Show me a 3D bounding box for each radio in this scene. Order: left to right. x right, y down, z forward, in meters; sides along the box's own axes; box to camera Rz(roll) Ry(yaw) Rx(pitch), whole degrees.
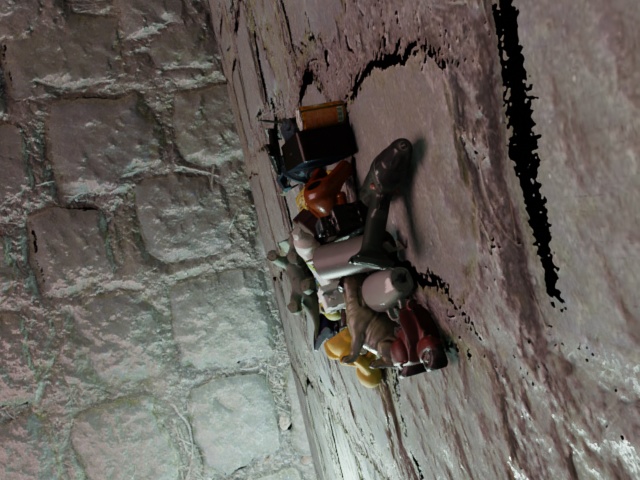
[{"bbox_3d":[-0.008,-0.213,1.266,0.230,0.131,0.073,-171,69,-77],"label":"radio"}]

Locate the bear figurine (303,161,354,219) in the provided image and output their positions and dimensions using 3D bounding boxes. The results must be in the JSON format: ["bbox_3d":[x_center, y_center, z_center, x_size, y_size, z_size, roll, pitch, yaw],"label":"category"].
[{"bbox_3d":[0.050,-0.069,1.270,0.120,0.132,0.195,-12,126,45],"label":"bear figurine"}]

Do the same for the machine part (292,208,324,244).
[{"bbox_3d":[-0.003,-0.004,1.466,0.179,0.056,0.179,43,165,14],"label":"machine part"}]

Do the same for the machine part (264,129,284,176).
[{"bbox_3d":[-0.116,-0.233,1.367,0.084,0.039,0.139,64,-167,-45],"label":"machine part"}]

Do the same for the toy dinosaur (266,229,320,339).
[{"bbox_3d":[-0.057,0.130,1.769,0.192,0.131,0.404,10,-119,-65],"label":"toy dinosaur"}]

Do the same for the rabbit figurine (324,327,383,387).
[{"bbox_3d":[0.111,0.302,1.398,0.173,0.122,0.162,61,156,6],"label":"rabbit figurine"}]

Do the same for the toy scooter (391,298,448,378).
[{"bbox_3d":[0.176,0.184,1.011,0.184,0.075,0.135,119,136,-67],"label":"toy scooter"}]

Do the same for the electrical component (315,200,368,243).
[{"bbox_3d":[0.060,-0.038,1.148,0.115,0.134,0.058,119,136,-69],"label":"electrical component"}]

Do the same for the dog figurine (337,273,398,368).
[{"bbox_3d":[0.123,0.162,1.136,0.121,0.172,0.190,-20,-70,-74],"label":"dog figurine"}]

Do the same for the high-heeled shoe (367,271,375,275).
[{"bbox_3d":[0.130,0.129,1.233,0.145,0.086,0.248,-16,106,48],"label":"high-heeled shoe"}]

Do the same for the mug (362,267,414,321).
[{"bbox_3d":[0.142,0.104,1.067,0.107,0.081,0.109,129,129,-63],"label":"mug"}]

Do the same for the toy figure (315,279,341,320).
[{"bbox_3d":[0.031,0.152,1.596,0.089,0.082,0.180,-125,27,-66],"label":"toy figure"}]

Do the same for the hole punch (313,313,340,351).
[{"bbox_3d":[0.021,0.283,1.708,0.142,0.092,0.115,-85,-8,-62],"label":"hole punch"}]

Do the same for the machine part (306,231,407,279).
[{"bbox_3d":[0.071,0.033,1.109,0.243,0.079,0.079,-15,88,38],"label":"machine part"}]

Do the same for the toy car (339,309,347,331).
[{"bbox_3d":[0.080,0.276,1.569,0.089,0.053,0.201,-94,0,-50],"label":"toy car"}]

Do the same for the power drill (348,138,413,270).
[{"bbox_3d":[0.105,-0.053,0.946,0.232,0.086,0.207,131,144,-81],"label":"power drill"}]

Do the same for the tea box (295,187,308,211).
[{"bbox_3d":[-0.018,-0.101,1.568,0.169,0.068,0.098,159,97,-76],"label":"tea box"}]

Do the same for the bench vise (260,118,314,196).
[{"bbox_3d":[-0.083,-0.231,1.560,0.224,0.129,0.240,51,140,20],"label":"bench vise"}]
